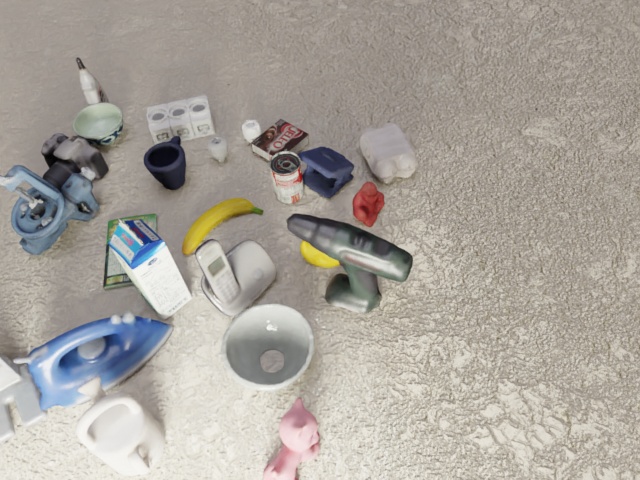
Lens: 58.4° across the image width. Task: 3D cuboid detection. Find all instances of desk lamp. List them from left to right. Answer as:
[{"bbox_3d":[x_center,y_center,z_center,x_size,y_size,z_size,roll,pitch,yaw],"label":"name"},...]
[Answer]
[{"bbox_3d":[-0.577,0.210,0.973,0.118,0.214,0.202,-30,58,-17],"label":"desk lamp"}]

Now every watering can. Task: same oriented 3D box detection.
[{"bbox_3d":[-0.326,0.294,0.907,0.172,0.194,0.101,22,59,19],"label":"watering can"}]

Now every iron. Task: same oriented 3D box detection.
[{"bbox_3d":[-0.399,0.187,1.022,0.259,0.141,0.118,-28,57,-16],"label":"iron"}]

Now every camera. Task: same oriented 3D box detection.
[{"bbox_3d":[-0.590,-0.174,1.320,0.143,0.101,0.137,21,58,18],"label":"camera"}]

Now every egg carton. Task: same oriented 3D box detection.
[{"bbox_3d":[0.154,-0.201,1.310,0.107,0.069,0.150,-17,55,-8],"label":"egg carton"}]

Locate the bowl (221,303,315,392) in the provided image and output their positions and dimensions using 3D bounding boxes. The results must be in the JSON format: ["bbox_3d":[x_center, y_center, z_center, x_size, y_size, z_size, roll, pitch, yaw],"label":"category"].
[{"bbox_3d":[-0.090,0.202,1.032,0.167,0.075,0.167,-2,54,3],"label":"bowl"}]

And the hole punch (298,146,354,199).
[{"bbox_3d":[0.013,-0.167,1.281,0.108,0.091,0.101,35,63,25],"label":"hole punch"}]

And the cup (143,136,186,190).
[{"bbox_3d":[-0.339,-0.171,1.305,0.091,0.095,0.118,10,56,11],"label":"cup"}]

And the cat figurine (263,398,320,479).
[{"bbox_3d":[-0.044,0.326,0.913,0.067,0.118,0.128,22,59,19],"label":"cat figurine"}]

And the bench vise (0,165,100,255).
[{"bbox_3d":[-0.573,-0.099,1.191,0.121,0.220,0.207,14,56,14],"label":"bench vise"}]

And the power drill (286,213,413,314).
[{"bbox_3d":[0.053,0.046,1.052,0.229,0.209,0.076,14,56,14],"label":"power drill"}]

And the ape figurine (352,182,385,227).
[{"bbox_3d":[0.103,-0.086,1.216,0.078,0.092,0.076,-23,56,-12],"label":"ape figurine"}]

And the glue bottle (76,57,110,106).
[{"bbox_3d":[-0.567,-0.378,1.421,0.037,0.173,0.078,-10,54,-3],"label":"glue bottle"}]

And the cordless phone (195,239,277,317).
[{"bbox_3d":[-0.162,0.045,1.082,0.094,0.185,0.148,32,62,24],"label":"cordless phone"}]

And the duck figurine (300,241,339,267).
[{"bbox_3d":[0.011,0.004,1.161,0.104,0.086,0.077,1,54,5],"label":"duck figurine"}]
